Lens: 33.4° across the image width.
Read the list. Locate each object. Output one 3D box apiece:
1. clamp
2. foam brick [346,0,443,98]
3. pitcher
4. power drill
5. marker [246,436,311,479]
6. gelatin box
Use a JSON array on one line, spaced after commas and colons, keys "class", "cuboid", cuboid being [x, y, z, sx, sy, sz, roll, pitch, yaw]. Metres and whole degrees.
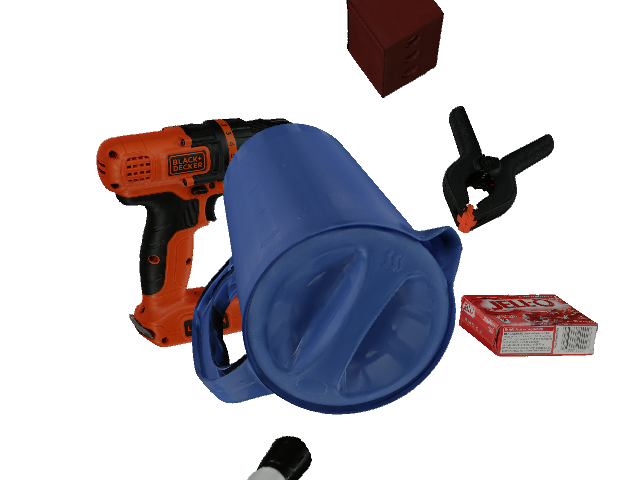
[{"class": "clamp", "cuboid": [0.171, -0.081, 1.159, 0.120, 0.039, 0.171, 23, 49, 19]}, {"class": "foam brick", "cuboid": [0.054, -0.154, 0.788, 0.053, 0.051, 0.078, -31, -18, -8]}, {"class": "pitcher", "cuboid": [-0.012, 0.009, 0.750, 0.149, 0.145, 0.243, 6, 22, -15]}, {"class": "power drill", "cuboid": [-0.098, -0.011, 0.921, 0.184, 0.188, 0.057, -10, 20, -26]}, {"class": "marker", "cuboid": [-0.033, 0.112, 0.416, 0.020, 0.020, 0.121, 0, 21, 24]}, {"class": "gelatin box", "cuboid": [0.167, 0.067, 0.865, 0.089, 0.030, 0.073, 1, 15, -16]}]
